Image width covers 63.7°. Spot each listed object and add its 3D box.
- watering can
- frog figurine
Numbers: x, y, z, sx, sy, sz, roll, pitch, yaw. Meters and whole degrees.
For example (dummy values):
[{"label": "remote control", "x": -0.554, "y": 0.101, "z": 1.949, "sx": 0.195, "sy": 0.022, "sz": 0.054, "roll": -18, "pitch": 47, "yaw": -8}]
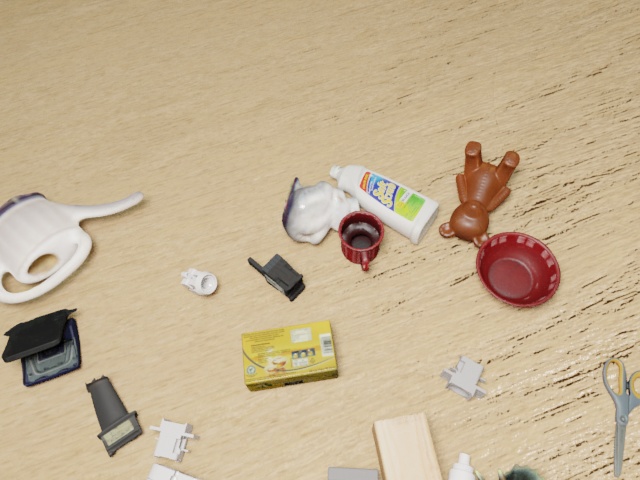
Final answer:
[{"label": "watering can", "x": -0.562, "y": -0.025, "z": 1.096, "sx": 0.226, "sy": 0.352, "sz": 0.102, "roll": 35, "pitch": -22, "yaw": 20}, {"label": "frog figurine", "x": 0.003, "y": -0.055, "z": 1.086, "sx": 0.159, "sy": 0.137, "sz": 0.123, "roll": 14, "pitch": 5, "yaw": 0}]
